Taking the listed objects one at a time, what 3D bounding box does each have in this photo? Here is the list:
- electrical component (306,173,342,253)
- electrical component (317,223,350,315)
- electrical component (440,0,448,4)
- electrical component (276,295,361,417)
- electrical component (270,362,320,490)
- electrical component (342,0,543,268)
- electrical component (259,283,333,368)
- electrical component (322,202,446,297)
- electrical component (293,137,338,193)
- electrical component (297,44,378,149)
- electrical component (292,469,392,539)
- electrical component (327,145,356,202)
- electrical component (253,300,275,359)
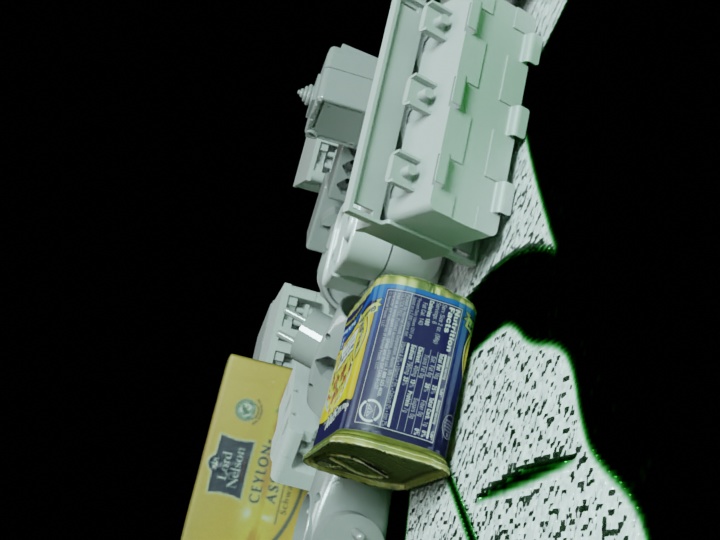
[{"bbox_3d":[-0.019,-0.042,0.984,0.076,0.047,0.065,-93,20,-66],"label":"electrical component"},{"bbox_3d":[0.000,0.000,0.742,0.057,0.058,0.078,-94,21,-75],"label":"electrical component"},{"bbox_3d":[0.065,-0.155,0.605,0.045,0.045,0.055,-97,20,-70],"label":"electrical component"},{"bbox_3d":[-0.019,0.051,0.707,0.043,0.079,0.077,-39,-28,-58],"label":"electrical component"},{"bbox_3d":[-0.032,0.114,0.774,0.089,0.050,0.055,-88,17,-60],"label":"electrical component"},{"bbox_3d":[0.045,-0.073,0.532,0.063,0.079,0.121,-14,59,56],"label":"electrical component"},{"bbox_3d":[-0.060,0.099,0.955,0.089,0.062,0.150,129,155,-71],"label":"electrical component"},{"bbox_3d":[0.017,-0.015,0.637,0.095,0.059,0.053,131,153,-73],"label":"electrical component"},{"bbox_3d":[-0.022,-0.134,1.134,0.186,0.060,0.105,-162,87,-82],"label":"electrical component"},{"bbox_3d":[-0.002,-0.139,0.872,0.061,0.096,0.061,121,162,-64],"label":"electrical component"},{"bbox_3d":[-0.009,0.145,0.571,0.079,0.044,0.077,152,133,-79],"label":"electrical component"},{"bbox_3d":[0.002,-0.100,0.948,0.076,0.047,0.065,-92,18,-65],"label":"electrical component"},{"bbox_3d":[-0.069,0.077,1.056,0.096,0.062,0.061,118,165,-57],"label":"electrical component"}]
